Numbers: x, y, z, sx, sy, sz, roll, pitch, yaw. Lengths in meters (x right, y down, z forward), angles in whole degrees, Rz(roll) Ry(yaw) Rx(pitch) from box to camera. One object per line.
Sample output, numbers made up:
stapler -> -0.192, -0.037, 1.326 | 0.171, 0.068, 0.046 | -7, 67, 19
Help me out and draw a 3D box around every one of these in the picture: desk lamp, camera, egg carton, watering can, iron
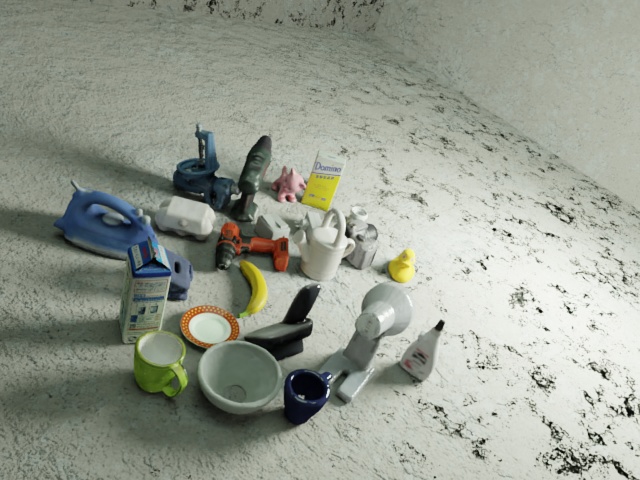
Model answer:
desk lamp -> 0.107, 0.211, 1.247 | 0.117, 0.213, 0.204 | 31, 35, 16
camera -> 0.120, -0.005, 1.661 | 0.137, 0.101, 0.142 | -19, 50, -44
egg carton -> -0.355, -0.057, 1.513 | 0.150, 0.069, 0.107 | 14, 34, -10
watering can -> 0.015, 0.007, 1.504 | 0.173, 0.194, 0.100 | -17, 48, -43
iron -> -0.485, -0.046, 1.362 | 0.258, 0.141, 0.118 | 19, 34, -2

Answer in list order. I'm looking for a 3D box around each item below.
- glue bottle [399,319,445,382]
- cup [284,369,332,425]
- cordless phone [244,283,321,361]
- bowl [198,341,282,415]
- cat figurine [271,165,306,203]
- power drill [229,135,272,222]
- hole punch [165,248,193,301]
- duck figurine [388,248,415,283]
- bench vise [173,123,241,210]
glue bottle -> 0.245, 0.244, 1.310 | 0.078, 0.173, 0.037 | 32, 35, 17
cup -> -0.027, 0.314, 1.138 | 0.091, 0.095, 0.118 | 39, 38, 25
cordless phone -> -0.075, 0.167, 1.238 | 0.148, 0.185, 0.094 | -17, 48, -42
bowl -> -0.163, 0.283, 1.129 | 0.167, 0.075, 0.167 | 14, 34, -9
cat figurine -> -0.094, -0.181, 1.781 | 0.067, 0.118, 0.127 | -1, 39, -29
power drill -> -0.193, -0.167, 1.627 | 0.075, 0.208, 0.229 | 16, 34, -6
hole punch -> -0.341, 0.074, 1.315 | 0.101, 0.091, 0.108 | 8, 36, -18
duck figurine -> 0.245, 0.062, 1.646 | 0.077, 0.086, 0.104 | 21, 33, 1
bench vise -> -0.306, -0.211, 1.620 | 0.207, 0.220, 0.121 | 18, 34, -3
